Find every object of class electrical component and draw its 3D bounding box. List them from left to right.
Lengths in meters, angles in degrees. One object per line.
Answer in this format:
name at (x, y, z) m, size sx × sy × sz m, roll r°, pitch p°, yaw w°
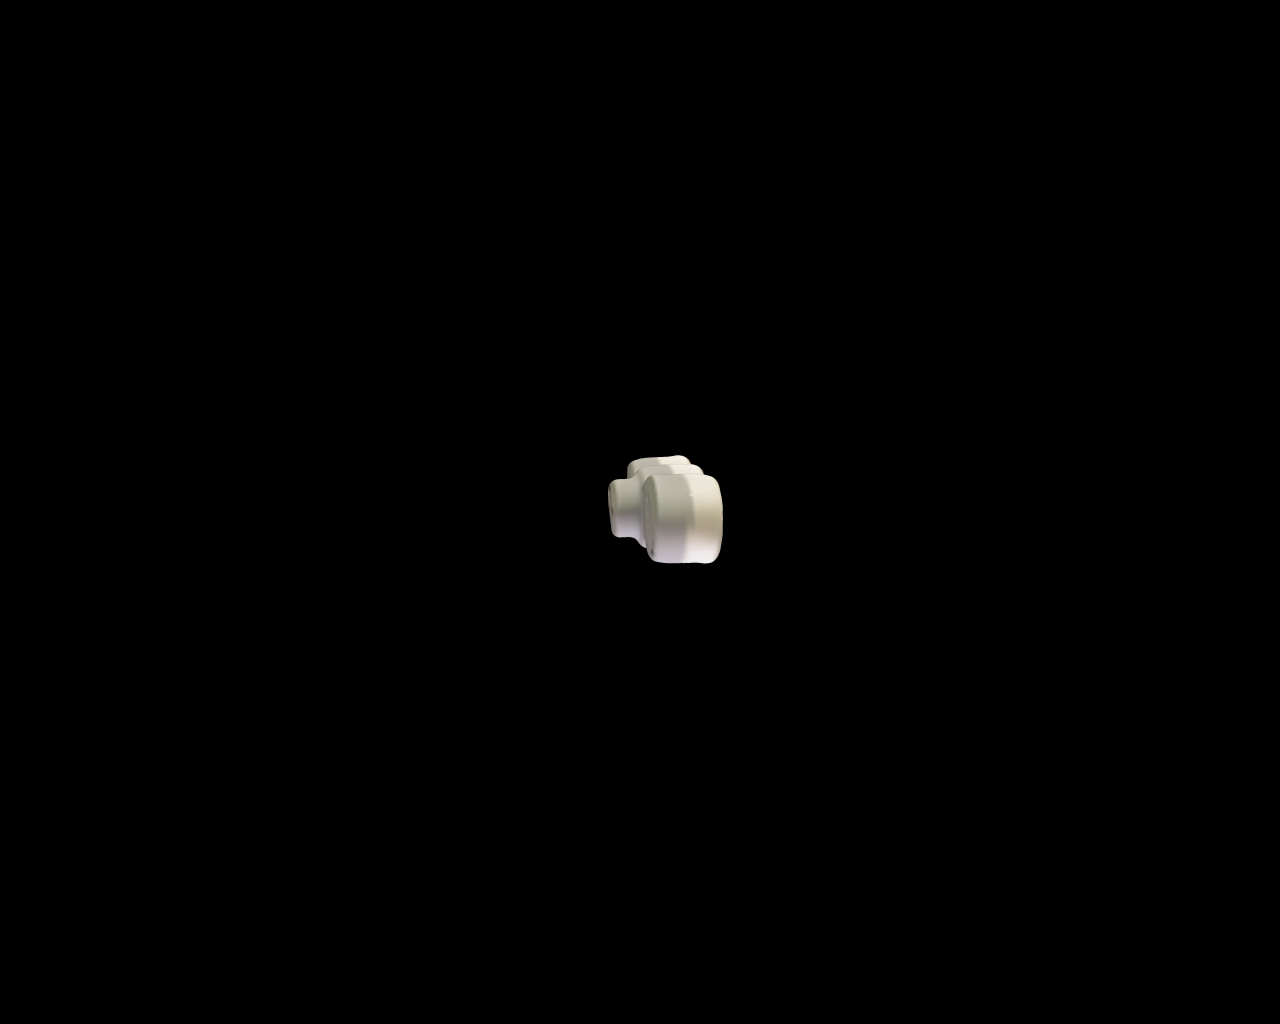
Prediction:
electrical component at (0.001, -0.003, 0.650) m, size 0.074 × 0.052 × 0.138 m, roll -1°, pitch 9°, yaw -7°
